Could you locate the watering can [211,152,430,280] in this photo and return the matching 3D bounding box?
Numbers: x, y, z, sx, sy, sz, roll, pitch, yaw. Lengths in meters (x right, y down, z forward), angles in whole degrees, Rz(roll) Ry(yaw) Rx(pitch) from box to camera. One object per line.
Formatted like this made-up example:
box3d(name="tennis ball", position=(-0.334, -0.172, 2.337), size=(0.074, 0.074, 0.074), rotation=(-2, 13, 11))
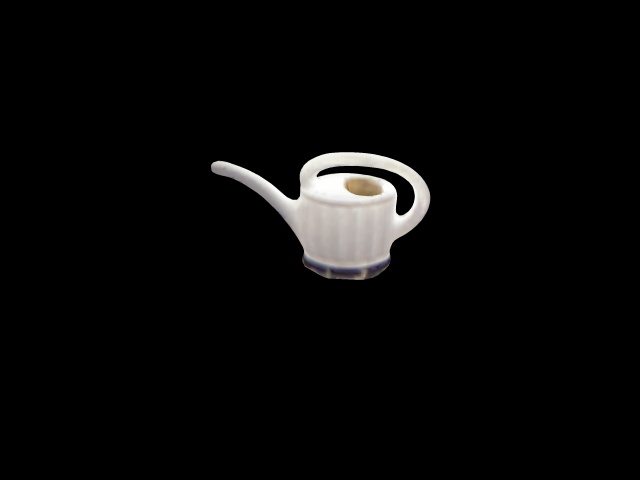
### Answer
box3d(name="watering can", position=(0.003, -0.043, 0.850), size=(0.348, 0.219, 0.106), rotation=(2, 32, 3))
